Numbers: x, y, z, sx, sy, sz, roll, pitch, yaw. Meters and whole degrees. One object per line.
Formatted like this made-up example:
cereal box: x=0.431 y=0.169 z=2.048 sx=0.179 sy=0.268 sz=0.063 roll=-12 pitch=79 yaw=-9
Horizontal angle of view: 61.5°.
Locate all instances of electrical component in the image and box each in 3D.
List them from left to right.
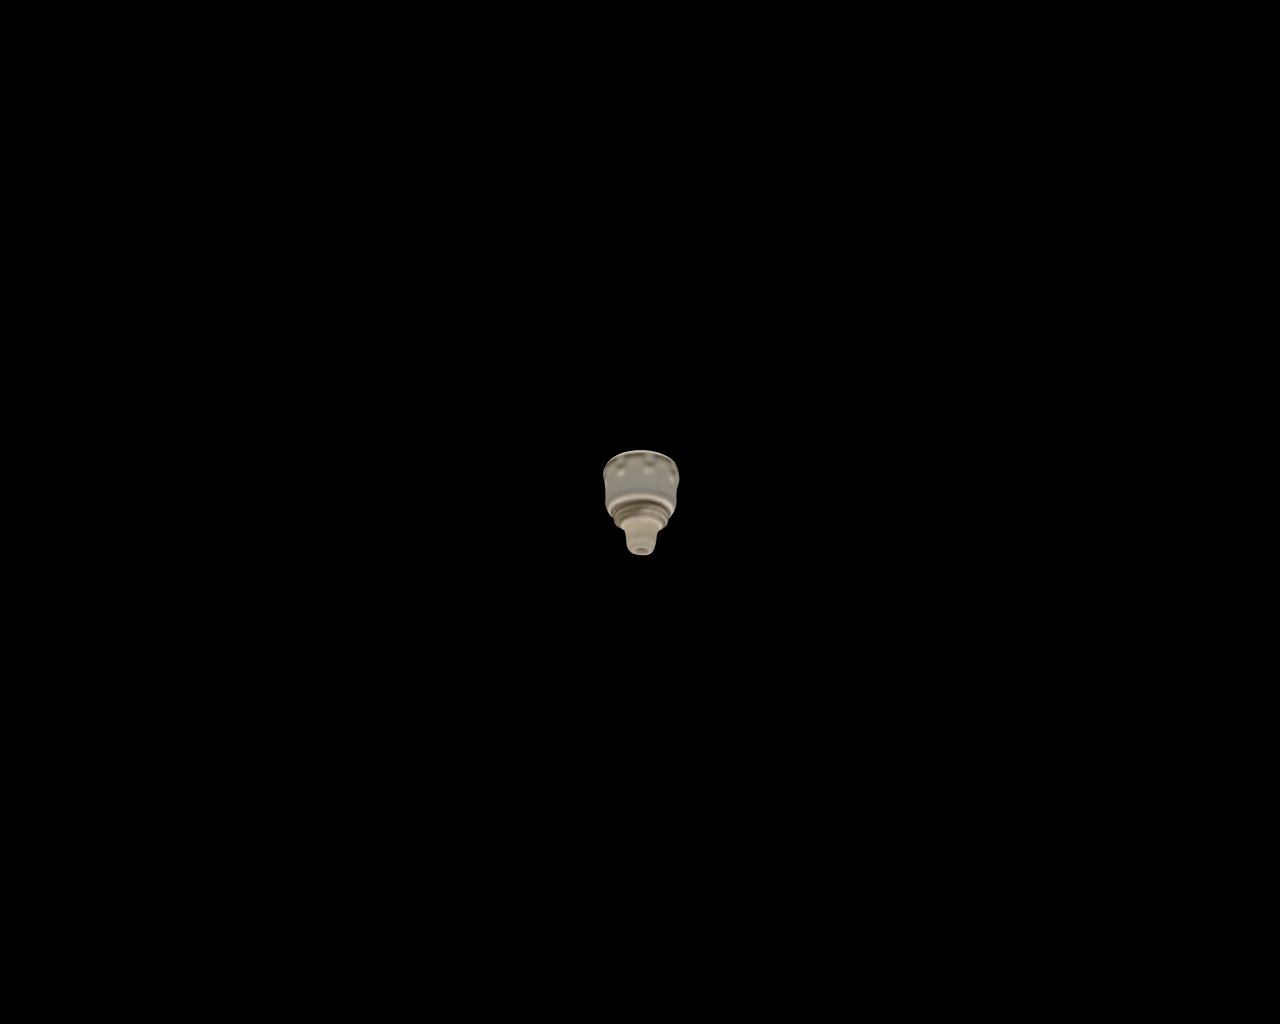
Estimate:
electrical component: x=0.001 y=-0.003 z=0.650 sx=0.048 sy=0.062 sz=0.048 roll=0 pitch=-28 yaw=0
